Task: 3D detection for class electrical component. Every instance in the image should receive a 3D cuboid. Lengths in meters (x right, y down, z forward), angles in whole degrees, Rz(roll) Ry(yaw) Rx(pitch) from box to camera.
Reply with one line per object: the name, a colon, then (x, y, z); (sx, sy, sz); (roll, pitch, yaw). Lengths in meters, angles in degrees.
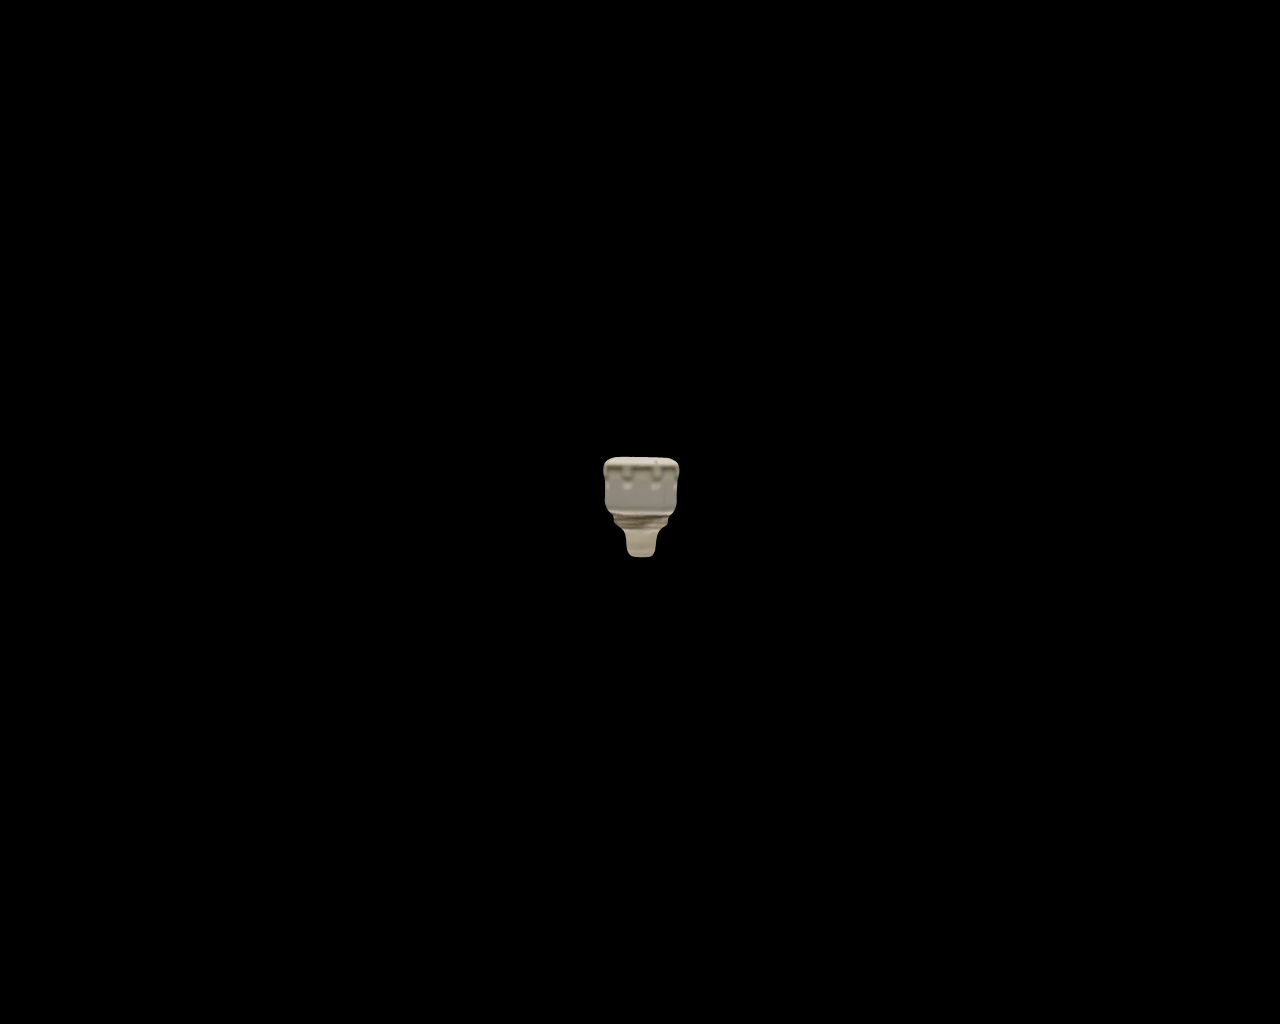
electrical component: (0.001, -0.003, 0.650); (0.048, 0.062, 0.048); (0, 2, 0)
